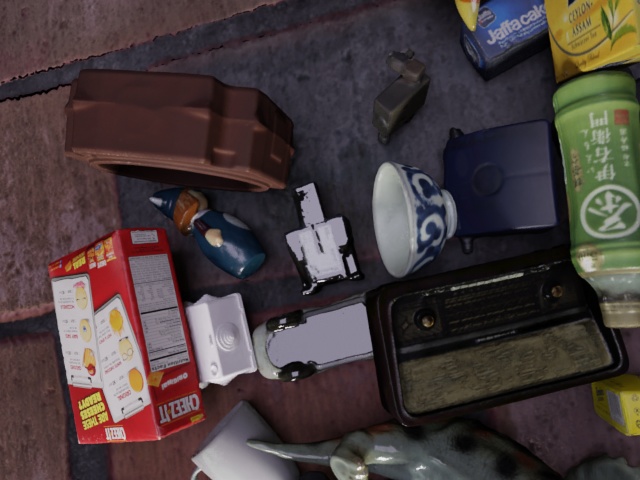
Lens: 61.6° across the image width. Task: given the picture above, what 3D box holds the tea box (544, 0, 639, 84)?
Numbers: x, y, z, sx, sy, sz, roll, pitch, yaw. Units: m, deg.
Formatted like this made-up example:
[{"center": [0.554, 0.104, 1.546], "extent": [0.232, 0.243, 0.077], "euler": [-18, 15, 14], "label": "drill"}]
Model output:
[{"center": [0.253, -0.197, 0.451], "extent": [0.068, 0.169, 0.098], "euler": [-11, 95, 7], "label": "tea box"}]

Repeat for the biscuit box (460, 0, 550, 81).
[{"center": [0.251, -0.251, 0.568], "extent": [0.203, 0.062, 0.059], "euler": [-29, 80, 8], "label": "biscuit box"}]

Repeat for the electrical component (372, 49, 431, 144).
[{"center": [0.084, -0.156, 0.579], "extent": [0.078, 0.102, 0.045], "euler": [-43, 75, -4], "label": "electrical component"}]

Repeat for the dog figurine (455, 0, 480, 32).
[{"center": [0.101, -0.311, 0.550], "extent": [0.192, 0.108, 0.219], "euler": [-17, 66, 14], "label": "dog figurine"}]

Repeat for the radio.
[{"center": [0.164, 0.087, 0.525], "extent": [0.230, 0.073, 0.131], "euler": [-11, 83, -8], "label": "radio"}]

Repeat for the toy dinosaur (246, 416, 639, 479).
[{"center": [0.142, 0.233, 0.519], "extent": [0.405, 0.192, 0.131], "euler": [22, 111, 27], "label": "toy dinosaur"}]

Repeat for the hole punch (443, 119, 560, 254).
[{"center": [0.187, -0.059, 0.555], "extent": [0.116, 0.092, 0.142], "euler": [-5, 88, 14], "label": "hole punch"}]

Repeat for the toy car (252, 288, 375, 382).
[{"center": [0.023, 0.101, 0.590], "extent": [0.202, 0.056, 0.073], "euler": [-16, 82, 7], "label": "toy car"}]

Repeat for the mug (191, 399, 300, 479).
[{"center": [-0.083, 0.251, 0.588], "extent": [0.107, 0.081, 0.109], "euler": [42, 89, 2], "label": "mug"}]

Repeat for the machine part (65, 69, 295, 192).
[{"center": [-0.139, -0.104, 0.563], "extent": [0.202, 0.201, 0.087], "euler": [8, 90, 11], "label": "machine part"}]

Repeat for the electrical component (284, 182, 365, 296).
[{"center": [-0.001, -0.002, 0.606], "extent": [0.075, 0.047, 0.119], "euler": [-20, 82, 9], "label": "electrical component"}]

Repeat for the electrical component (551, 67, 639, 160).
[{"center": [0.306, -0.110, 0.550], "extent": [0.115, 0.058, 0.134], "euler": [-25, 82, 6], "label": "electrical component"}]

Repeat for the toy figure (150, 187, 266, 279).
[{"center": [-0.132, -0.016, 0.627], "extent": [0.155, 0.064, 0.058], "euler": [39, 60, 15], "label": "toy figure"}]

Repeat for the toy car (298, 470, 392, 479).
[{"center": [0.029, 0.310, 0.551], "extent": [0.162, 0.109, 0.102], "euler": [7, 121, -19], "label": "toy car"}]
